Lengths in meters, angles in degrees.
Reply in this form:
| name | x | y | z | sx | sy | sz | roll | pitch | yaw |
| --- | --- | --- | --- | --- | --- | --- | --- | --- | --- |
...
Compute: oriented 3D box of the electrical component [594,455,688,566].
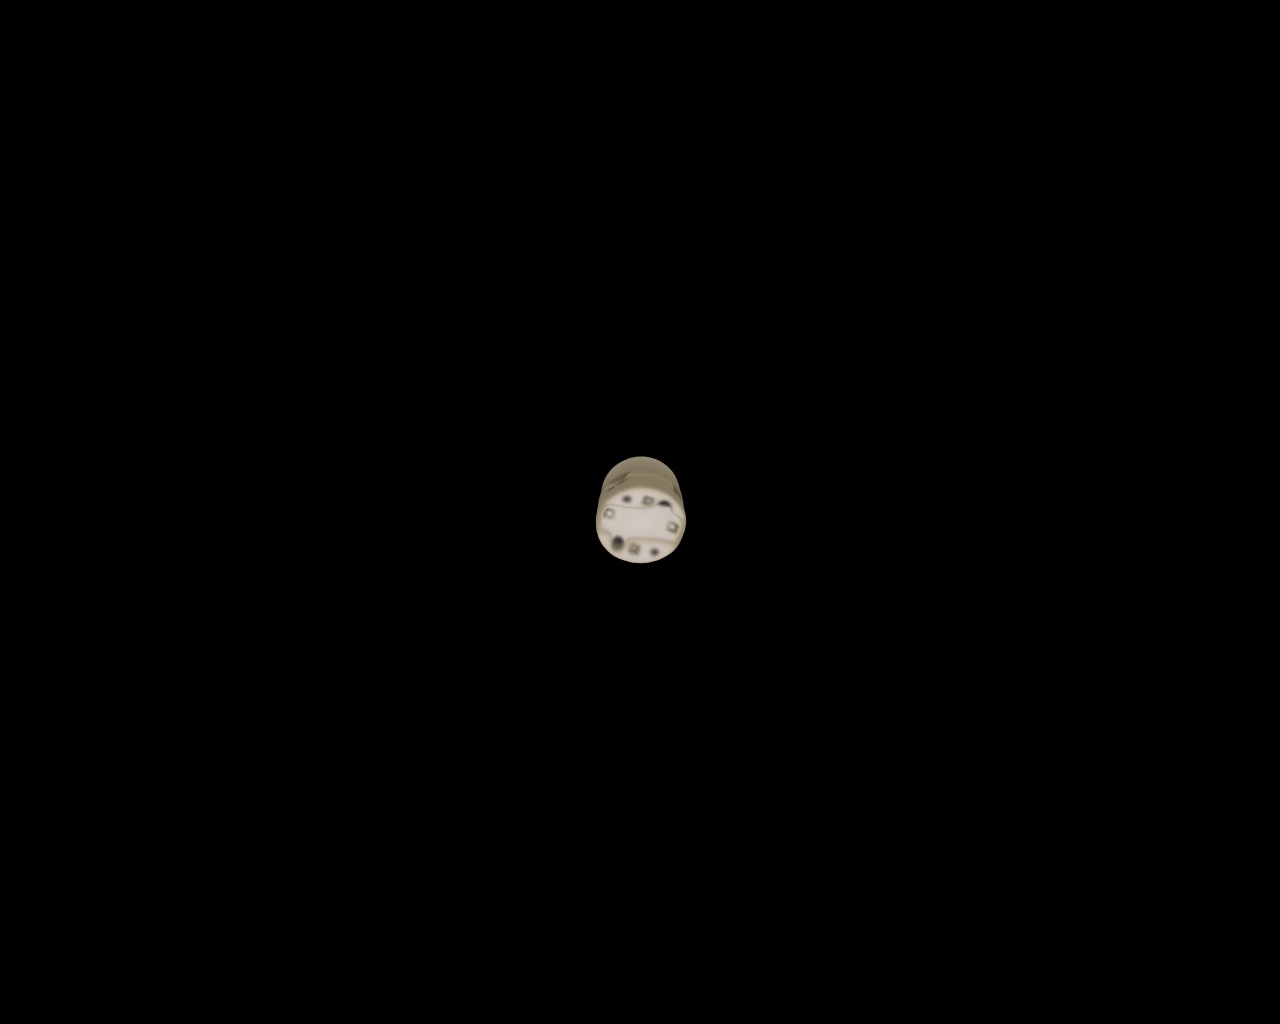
| name | x | y | z | sx | sy | sz | roll | pitch | yaw |
| --- | --- | --- | --- | --- | --- | --- | --- | --- | --- |
| electrical component | 0.001 | -0.003 | 0.650 | 0.055 | 0.055 | 0.047 | 0 | 29 | 0 |
